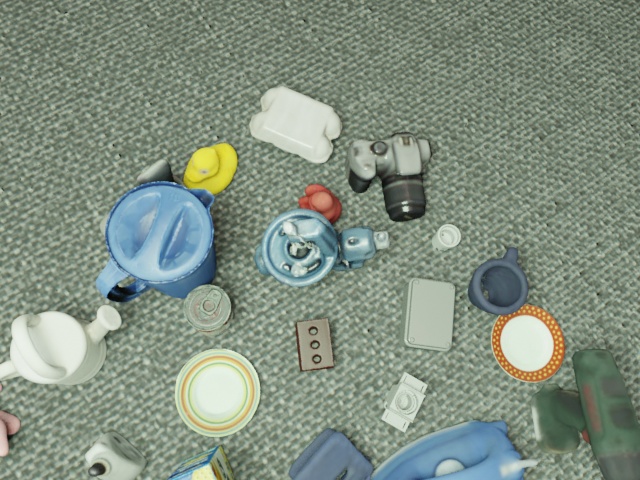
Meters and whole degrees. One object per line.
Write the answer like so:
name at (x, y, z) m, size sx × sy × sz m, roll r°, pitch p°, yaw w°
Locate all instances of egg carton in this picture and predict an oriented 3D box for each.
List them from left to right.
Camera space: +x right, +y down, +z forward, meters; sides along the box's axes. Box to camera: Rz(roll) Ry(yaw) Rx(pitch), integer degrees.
egg carton at (-0.040, -0.198, 0.990) m, size 0.150 × 0.069 × 0.107 m, roll 22°, pitch 75°, yaw -1°

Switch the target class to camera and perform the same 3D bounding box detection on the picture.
camera at (0.124, -0.104, 0.969) m, size 0.143 × 0.100 × 0.137 m, roll -6°, pitch 77°, yaw -8°

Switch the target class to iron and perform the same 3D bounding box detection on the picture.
iron at (0.186, 0.352, 0.842) m, size 0.258 × 0.141 × 0.118 m, roll -15°, pitch 78°, yaw -10°

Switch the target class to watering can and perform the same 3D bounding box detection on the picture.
watering can at (-0.368, 0.146, 0.802) m, size 0.101 × 0.194 × 0.173 m, roll 40°, pitch 75°, yaw 5°

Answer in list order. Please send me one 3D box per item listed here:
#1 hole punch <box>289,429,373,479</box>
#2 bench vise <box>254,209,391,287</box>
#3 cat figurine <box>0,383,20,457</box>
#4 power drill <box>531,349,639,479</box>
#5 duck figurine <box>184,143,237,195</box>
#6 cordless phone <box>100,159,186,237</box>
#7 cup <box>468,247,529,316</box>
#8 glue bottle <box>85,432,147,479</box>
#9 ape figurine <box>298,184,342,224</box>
hole punch at (0.021, 0.347, 0.850) m, size 0.101 × 0.091 × 0.109 m, roll 43°, pitch 76°, yaw 5°
bench vise at (0.003, -0.008, 0.870) m, size 0.207 × 0.219 × 0.121 m, roll -24°, pitch 80°, yaw -11°
cat figurine at (-0.480, 0.257, 0.801) m, size 0.067 × 0.117 × 0.128 m, roll -34°, pitch 82°, yaw -13°
power drill at (0.399, 0.281, 0.850) m, size 0.075 × 0.208 × 0.229 m, roll -3°, pitch 76°, yaw -7°
duck figurine at (-0.183, -0.126, 0.947) m, size 0.077 × 0.086 × 0.105 m, roll 42°, pitch 76°, yaw 5°
cordless phone at (-0.273, -0.059, 0.869) m, size 0.094 × 0.185 × 0.148 m, roll 45°, pitch 76°, yaw 6°
cup at (0.287, 0.071, 0.947) m, size 0.091 × 0.095 × 0.118 m, roll 25°, pitch 75°, yaw 0°
glue bottle at (-0.287, 0.304, 0.783) m, size 0.078 × 0.173 × 0.037 m, roll 42°, pitch 76°, yaw 5°
ape figurine at (0.001, -0.058, 0.948) m, size 0.076 × 0.092 × 0.078 m, roll 14°, pitch 75°, yaw -3°
